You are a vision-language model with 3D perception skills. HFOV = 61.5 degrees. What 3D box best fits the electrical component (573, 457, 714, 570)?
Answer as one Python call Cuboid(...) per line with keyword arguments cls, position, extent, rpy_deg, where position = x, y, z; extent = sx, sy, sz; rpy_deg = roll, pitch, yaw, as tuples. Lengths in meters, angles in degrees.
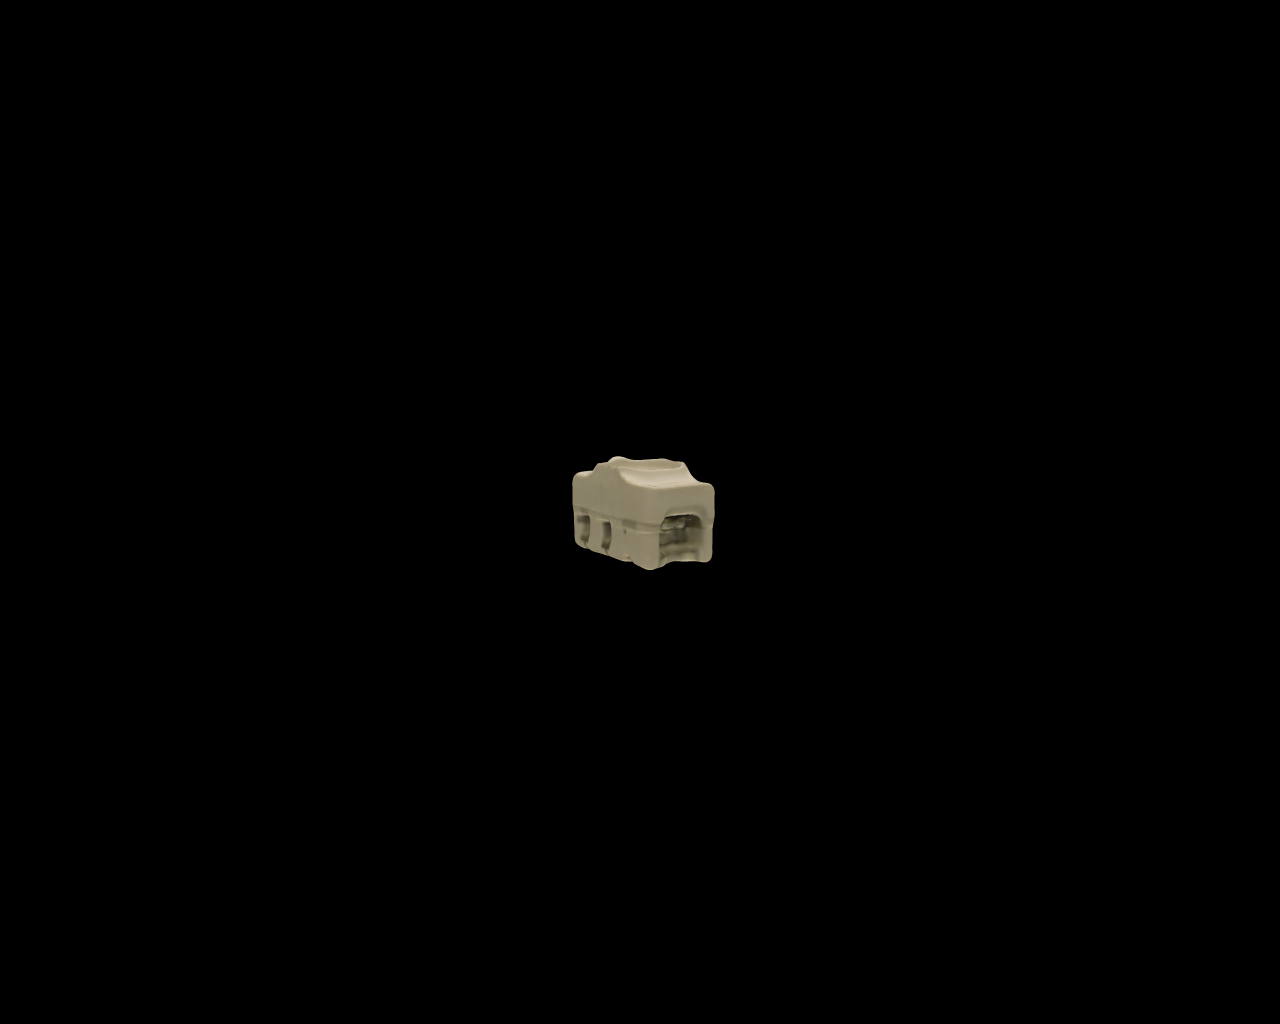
Cuboid(cls="electrical component", position=(0.001, -0.003, 0.650), extent=(0.050, 0.055, 0.089), rpy_deg=(-6, 11, -31))
